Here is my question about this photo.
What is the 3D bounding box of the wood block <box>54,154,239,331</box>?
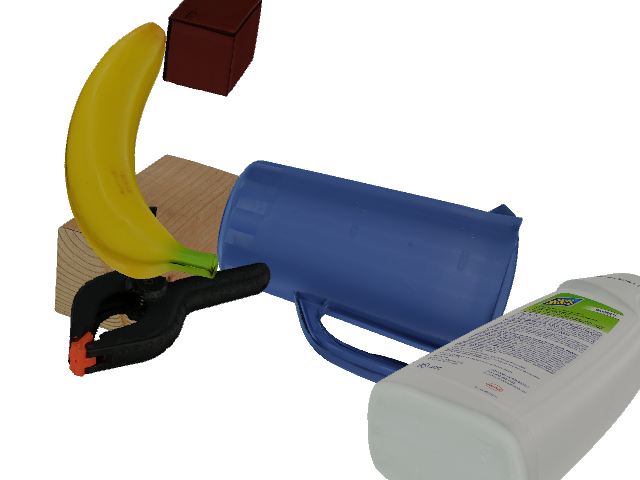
[{"bbox_3d":[-0.162,-0.001,1.037,0.090,0.091,0.205,17,27,13],"label":"wood block"}]

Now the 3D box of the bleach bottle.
[{"bbox_3d":[0.142,0.072,0.612,0.103,0.068,0.250,18,29,40],"label":"bleach bottle"}]

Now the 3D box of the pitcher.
[{"bbox_3d":[0.037,0.022,0.898,0.243,0.145,0.149,16,18,11],"label":"pitcher"}]

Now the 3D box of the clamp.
[{"bbox_3d":[-0.131,0.034,0.784,0.120,0.039,0.171,28,39,27],"label":"clamp"}]

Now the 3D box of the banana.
[{"bbox_3d":[-0.106,-0.047,0.588,0.069,0.198,0.037,-7,-38,-13],"label":"banana"}]

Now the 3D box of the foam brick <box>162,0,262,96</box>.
[{"bbox_3d":[-0.081,-0.152,0.807,0.053,0.051,0.078,14,33,6],"label":"foam brick"}]
